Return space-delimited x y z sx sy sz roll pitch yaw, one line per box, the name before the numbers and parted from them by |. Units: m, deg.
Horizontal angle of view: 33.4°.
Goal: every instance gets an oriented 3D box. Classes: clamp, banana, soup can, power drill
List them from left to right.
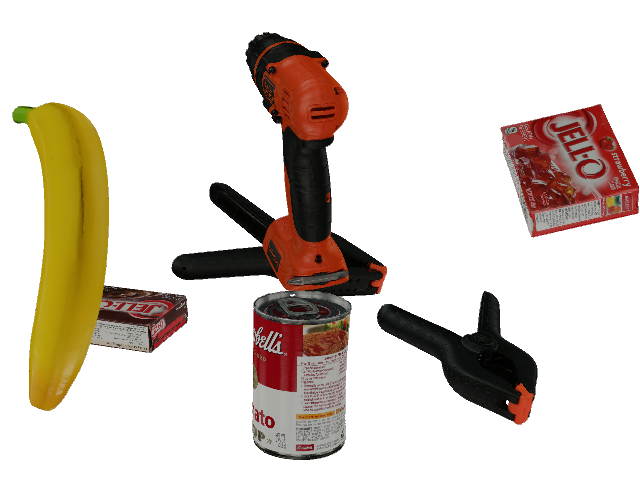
banana | -0.147 -0.005 0.616 0.037 0.198 0.070 9 -29 -34
clamp | -0.040 0.016 1.069 0.210 0.036 0.164 20 34 6
power drill | -0.022 -0.067 0.873 0.057 0.188 0.184 -9 26 -12
soup can | -0.014 0.093 0.746 0.068 0.102 0.068 1 14 -1
clamp | 0.140 0.094 0.925 0.120 0.039 0.172 -17 37 -26

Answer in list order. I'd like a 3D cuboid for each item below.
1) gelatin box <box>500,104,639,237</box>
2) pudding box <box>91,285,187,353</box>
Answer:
gelatin box | 0.169 -0.050 0.730 0.073 0.089 0.030 -12 -43 5
pudding box | -0.216 0.085 1.177 0.114 0.039 0.090 4 18 19
